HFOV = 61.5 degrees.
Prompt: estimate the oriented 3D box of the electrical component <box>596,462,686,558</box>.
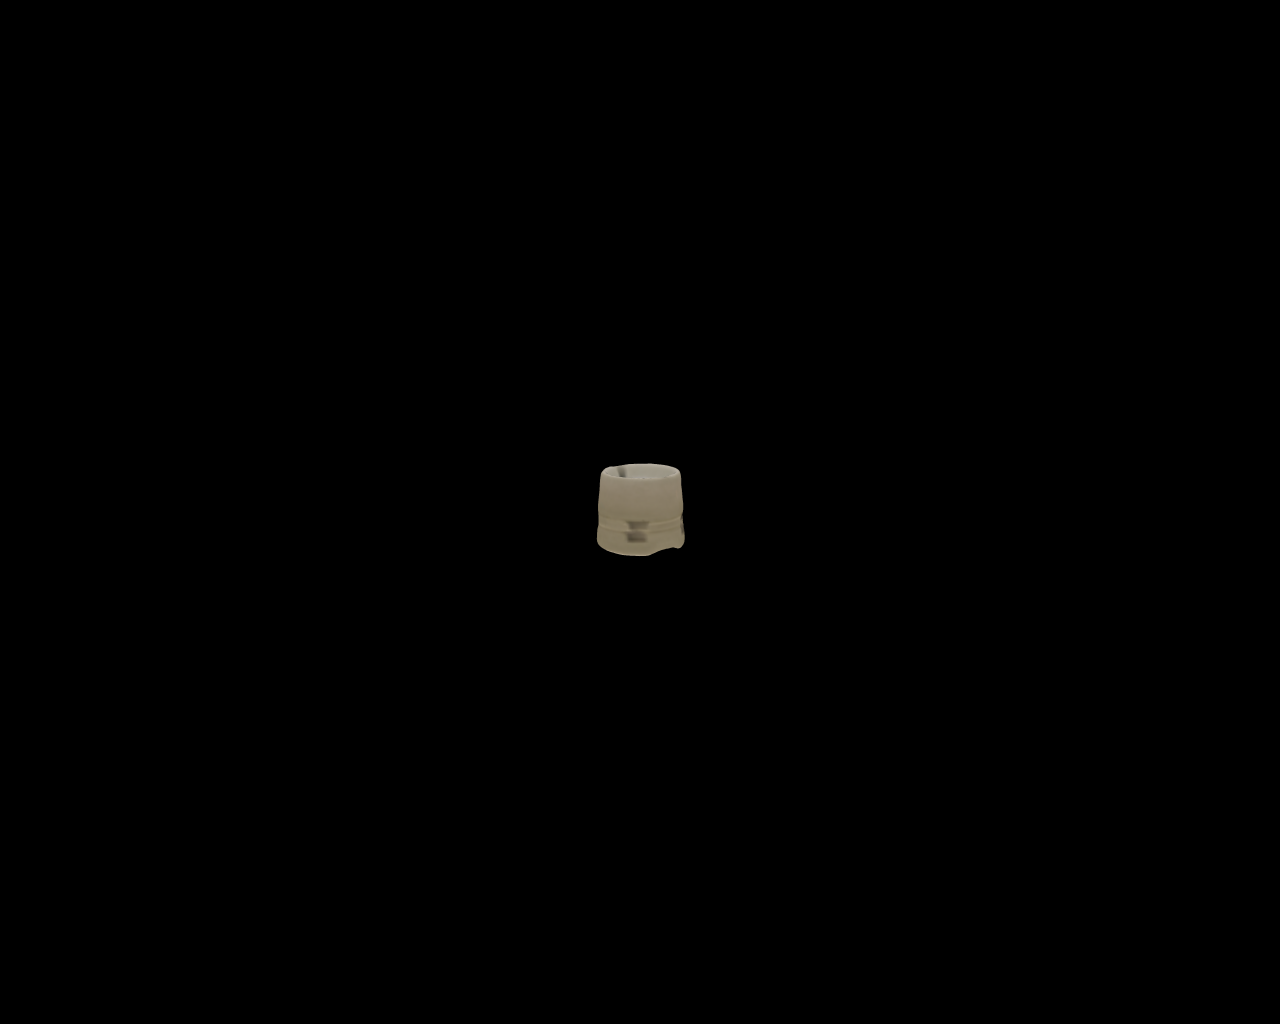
[{"bbox_3d":[0.001,-0.003,0.650,0.055,0.047,0.055,0,14,0],"label":"electrical component"}]
